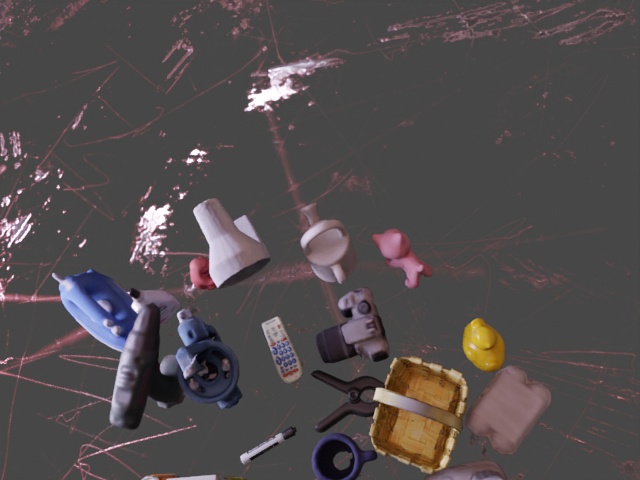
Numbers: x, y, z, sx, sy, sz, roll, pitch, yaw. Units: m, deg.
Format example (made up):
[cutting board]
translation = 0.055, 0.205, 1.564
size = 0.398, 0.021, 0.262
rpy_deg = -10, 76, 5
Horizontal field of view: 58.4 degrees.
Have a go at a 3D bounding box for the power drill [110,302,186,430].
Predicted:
[power drill]
translation = -0.328, 0.255, 1.124
size = 0.075, 0.209, 0.230
rpy_deg = 9, 71, 14

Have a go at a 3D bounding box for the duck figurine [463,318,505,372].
[duck figurine]
translation = 0.314, 0.197, 1.092
size = 0.077, 0.086, 0.104
rpy_deg = -20, 66, 3

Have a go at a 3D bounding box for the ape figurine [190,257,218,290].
[ape figurine]
translation = -0.253, 0.067, 1.247
size = 0.076, 0.092, 0.077
rpy_deg = -24, 66, 1

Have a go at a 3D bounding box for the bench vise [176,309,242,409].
[bench vise]
translation = -0.246, 0.229, 1.113
size = 0.207, 0.220, 0.121
rpy_deg = 40, 81, 22

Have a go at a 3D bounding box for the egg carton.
[egg carton]
translation = 0.344, 0.310, 1.051
size = 0.107, 0.069, 0.150
rpy_deg = 36, 79, 21

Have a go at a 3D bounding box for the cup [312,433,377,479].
[cup]
translation = 0.050, 0.404, 1.055
size = 0.117, 0.095, 0.091
rpy_deg = -11, 67, 6

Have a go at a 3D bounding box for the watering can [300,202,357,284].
[watering can]
translation = 0.009, 0.005, 1.166
size = 0.101, 0.194, 0.172
rpy_deg = -45, 68, -8

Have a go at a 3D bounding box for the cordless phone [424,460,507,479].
[cordless phone]
translation = 0.248, 0.426, 0.960
size = 0.147, 0.185, 0.094
rpy_deg = -17, 66, 4

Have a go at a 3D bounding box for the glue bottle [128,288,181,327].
[glue bottle]
translation = -0.357, 0.132, 1.197
size = 0.037, 0.173, 0.078
rpy_deg = 39, 80, 22

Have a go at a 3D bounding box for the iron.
[iron]
translation = -0.461, 0.157, 1.225
size = 0.257, 0.142, 0.119
rpy_deg = 35, 79, 21

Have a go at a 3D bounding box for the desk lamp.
[desk lamp]
translation = -0.181, 0.014, 1.189
size = 0.118, 0.214, 0.203
rpy_deg = -31, 66, -2

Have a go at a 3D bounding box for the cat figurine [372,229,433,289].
[cat figurine]
translation = 0.168, 0.027, 1.169
size = 0.067, 0.118, 0.127
rpy_deg = -43, 67, -7

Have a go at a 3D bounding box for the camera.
[camera]
translation = 0.057, 0.179, 1.139
size = 0.136, 0.101, 0.143
rpy_deg = -19, 66, 3
